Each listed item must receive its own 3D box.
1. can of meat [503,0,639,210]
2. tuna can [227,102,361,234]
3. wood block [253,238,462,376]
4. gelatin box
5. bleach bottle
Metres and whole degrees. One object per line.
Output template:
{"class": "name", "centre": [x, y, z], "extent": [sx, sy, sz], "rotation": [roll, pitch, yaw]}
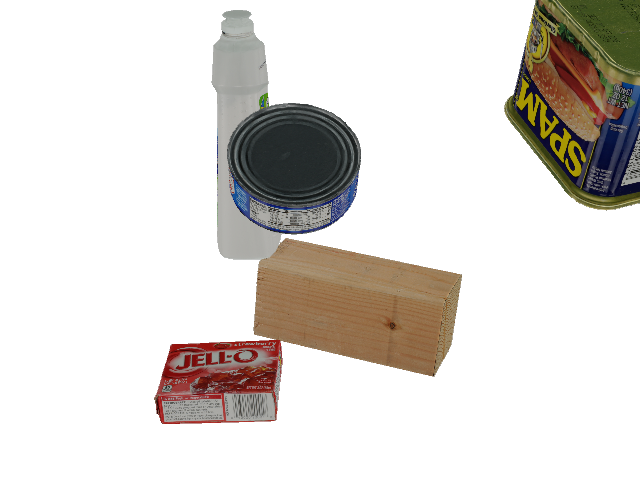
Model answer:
{"class": "can of meat", "centre": [0.145, -0.081, 0.557], "extent": [0.057, 0.084, 0.102], "rotation": [-13, 48, -17]}
{"class": "tuna can", "centre": [-0.017, -0.046, 0.690], "extent": [0.086, 0.086, 0.034], "rotation": [0, -36, -3]}
{"class": "wood block", "centre": [0.040, 0.071, 1.170], "extent": [0.206, 0.091, 0.090], "rotation": [12, 22, 16]}
{"class": "gelatin box", "centre": [-0.075, 0.106, 0.809], "extent": [0.089, 0.030, 0.073], "rotation": [-2, 25, 3]}
{"class": "bleach bottle", "centre": [-0.077, -0.111, 1.089], "extent": [0.068, 0.251, 0.102], "rotation": [0, 28, 2]}
